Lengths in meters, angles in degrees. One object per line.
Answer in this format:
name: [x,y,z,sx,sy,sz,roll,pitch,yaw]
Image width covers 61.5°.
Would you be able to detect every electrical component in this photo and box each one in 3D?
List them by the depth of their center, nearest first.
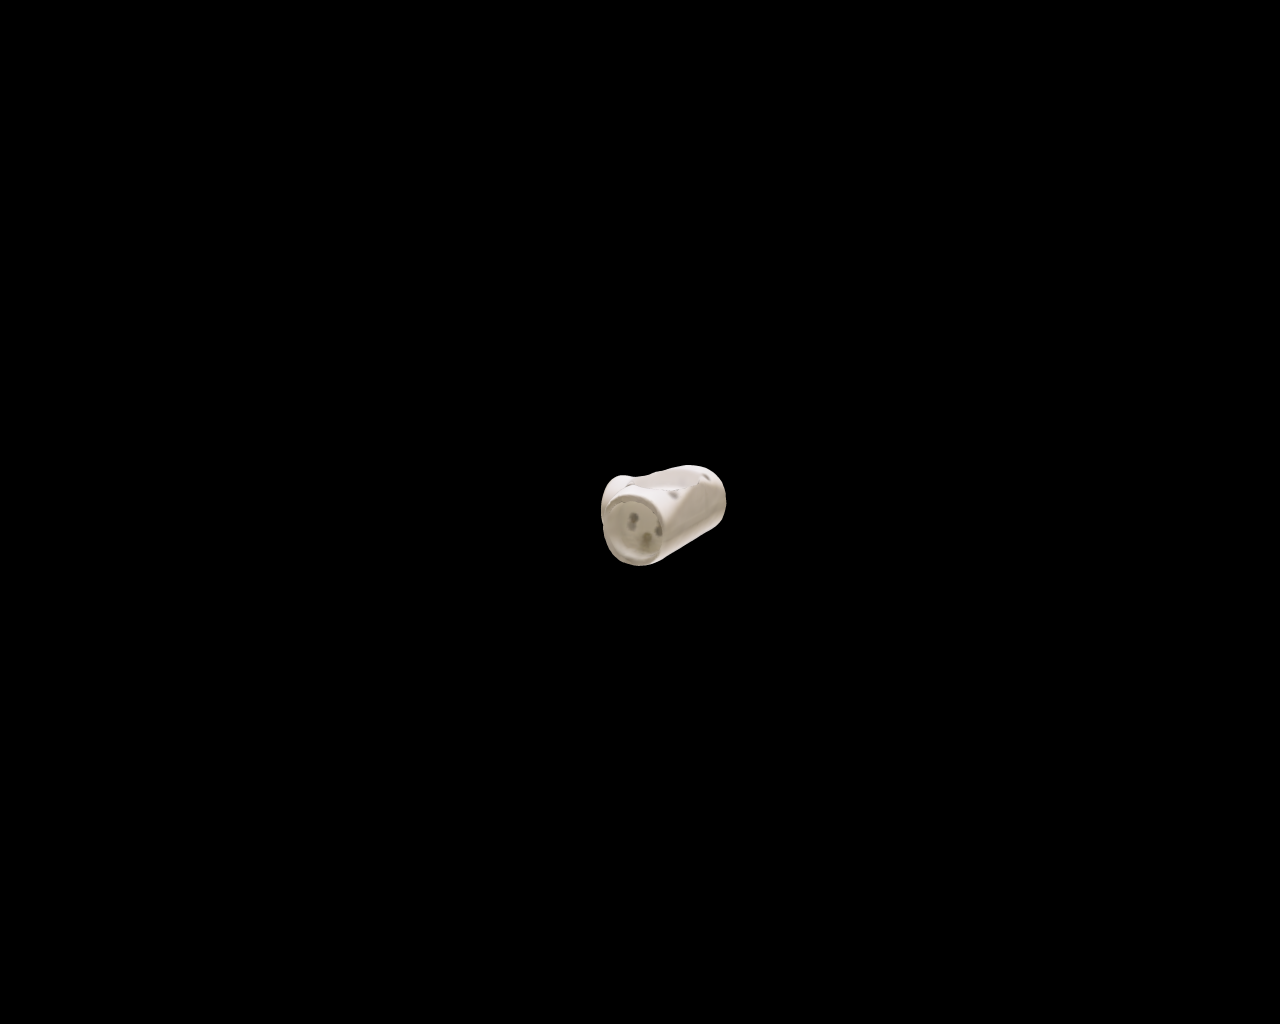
electrical component: [0.001,-0.003,0.650,0.079,0.044,0.077,11,21,30]
